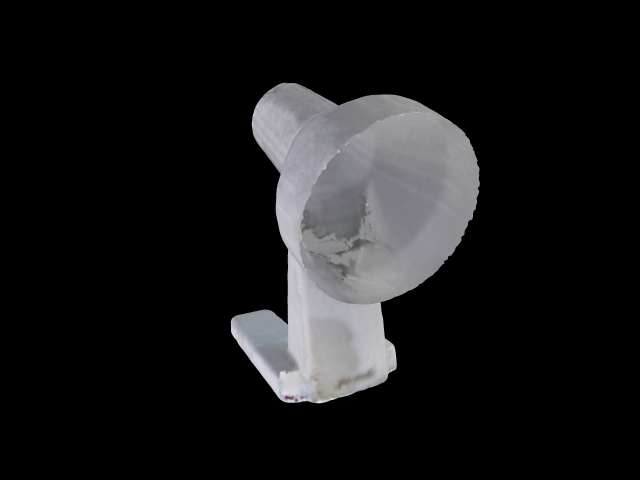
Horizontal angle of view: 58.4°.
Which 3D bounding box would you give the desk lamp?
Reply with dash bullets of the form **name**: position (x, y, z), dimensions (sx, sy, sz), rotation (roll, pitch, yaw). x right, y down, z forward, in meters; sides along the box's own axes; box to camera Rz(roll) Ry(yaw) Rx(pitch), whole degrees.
- **desk lamp**: position (0.004, 0.001, 0.400), dimensions (0.118, 0.214, 0.202), rotation (-8, 18, -26)
